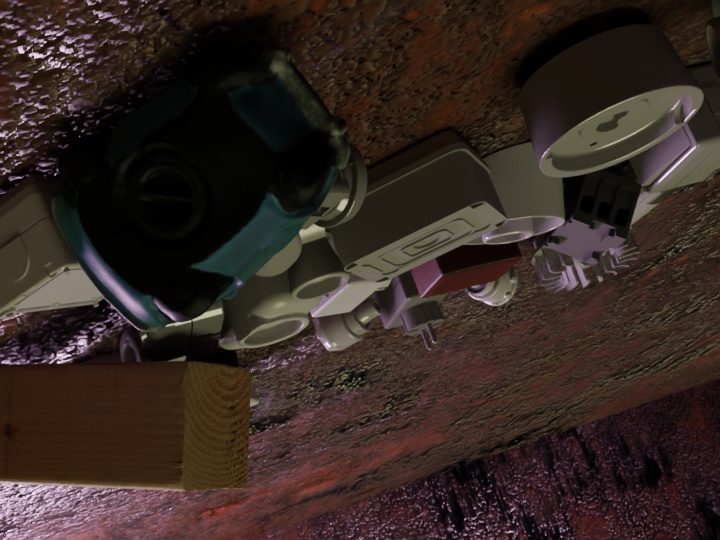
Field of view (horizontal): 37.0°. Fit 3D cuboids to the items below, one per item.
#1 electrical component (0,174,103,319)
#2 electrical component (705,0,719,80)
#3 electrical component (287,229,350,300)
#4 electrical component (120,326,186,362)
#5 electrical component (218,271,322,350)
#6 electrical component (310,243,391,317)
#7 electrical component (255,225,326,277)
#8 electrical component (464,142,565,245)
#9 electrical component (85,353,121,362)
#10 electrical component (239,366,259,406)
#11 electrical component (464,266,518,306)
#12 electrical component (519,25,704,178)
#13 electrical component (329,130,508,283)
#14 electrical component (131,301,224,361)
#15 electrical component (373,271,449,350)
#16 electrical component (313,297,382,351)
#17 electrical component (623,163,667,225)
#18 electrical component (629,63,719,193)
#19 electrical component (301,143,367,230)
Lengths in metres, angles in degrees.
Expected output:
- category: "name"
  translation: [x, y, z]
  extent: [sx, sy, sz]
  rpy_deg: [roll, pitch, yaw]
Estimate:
- category: "electrical component"
  translation: [-0.166, -0.016, 0.618]
  extent: [0.062, 0.061, 0.096]
  rpy_deg: [-30, 169, 27]
- category: "electrical component"
  translation: [0.238, -0.136, 0.629]
  extent: [0.060, 0.108, 0.108]
  rpy_deg: [-17, 164, 9]
- category: "electrical component"
  translation: [-0.037, -0.012, 0.774]
  extent: [0.045, 0.055, 0.045]
  rpy_deg: [-19, 163, -6]
- category: "electrical component"
  translation: [-0.163, 0.064, 0.887]
  extent: [0.062, 0.048, 0.048]
  rpy_deg: [-14, 163, -41]
- category: "electrical component"
  translation: [-0.075, 0.022, 0.828]
  extent: [0.054, 0.059, 0.095]
  rpy_deg: [-5, 157, -41]
- category: "electrical component"
  translation: [0.000, 0.000, 0.866]
  extent: [0.077, 0.047, 0.066]
  rpy_deg: [-8, 159, -35]
- category: "electrical component"
  translation: [-0.048, -0.033, 0.717]
  extent: [0.079, 0.043, 0.077]
  rpy_deg: [-19, 163, -6]
- category: "electrical component"
  translation: [0.112, -0.056, 0.837]
  extent: [0.099, 0.064, 0.099]
  rpy_deg: [-8, 170, -1]
- category: "electrical component"
  translation: [-0.212, 0.122, 0.917]
  extent: [0.059, 0.095, 0.054]
  rpy_deg: [-27, 162, 21]
- category: "electrical component"
  translation: [-0.139, 0.145, 1.101]
  extent: [0.066, 0.076, 0.047]
  rpy_deg: [-23, 163, 9]
- category: "electrical component"
  translation: [0.118, 0.008, 1.034]
  extent: [0.048, 0.048, 0.062]
  rpy_deg: [-32, 153, 33]
- category: "electrical component"
  translation: [0.152, -0.111, 0.677]
  extent: [0.108, 0.060, 0.108]
  rpy_deg: [-19, 163, -6]
- category: "electrical component"
  translation: [0.038, -0.043, 0.760]
  extent: [0.113, 0.057, 0.078]
  rpy_deg: [-26, 162, 17]
- category: "electrical component"
  translation: [-0.138, 0.029, 0.788]
  extent: [0.059, 0.053, 0.095]
  rpy_deg: [-15, 162, -17]
- category: "electrical component"
  translation: [0.054, 0.036, 0.989]
  extent: [0.047, 0.075, 0.083]
  rpy_deg: [-14, 162, -19]
- category: "electrical component"
  translation: [-0.009, 0.047, 1.006]
  extent: [0.062, 0.043, 0.043]
  rpy_deg: [-29, 161, 23]
- category: "electrical component"
  translation: [0.241, -0.071, 0.930]
  extent: [0.043, 0.043, 0.081]
  rpy_deg: [-11, 161, -27]
- category: "electrical component"
  translation: [0.236, -0.101, 0.801]
  extent: [0.061, 0.061, 0.096]
  rpy_deg: [-15, 162, -18]
- category: "electrical component"
  translation: [-0.033, -0.054, 0.647]
  extent: [0.057, 0.058, 0.078]
  rpy_deg: [0, 154, -42]
